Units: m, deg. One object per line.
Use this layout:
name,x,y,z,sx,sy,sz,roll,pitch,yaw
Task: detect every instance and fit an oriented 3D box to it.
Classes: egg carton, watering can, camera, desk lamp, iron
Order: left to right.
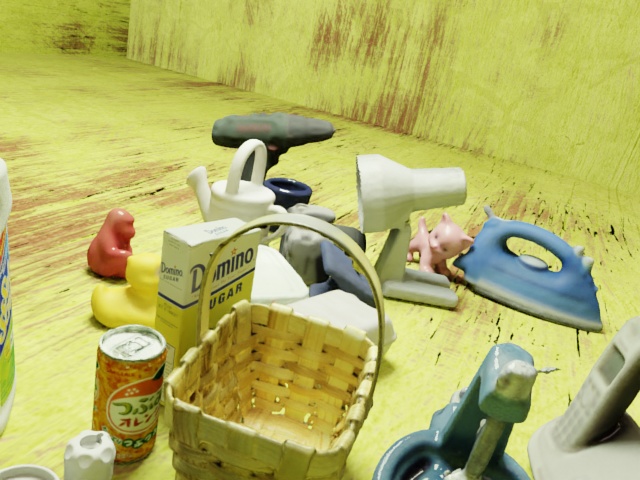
watering can,-0.128,-0.062,0.884,0.173,0.194,0.101,11,20,-2
camera,0.008,0.003,0.925,0.137,0.101,0.143,8,21,-12
egg carton,0.016,0.114,0.680,0.107,0.069,0.151,27,25,35
desk lamp,0.136,-0.022,0.902,0.203,0.213,0.118,10,20,-5
iron,0.367,0.042,0.970,0.257,0.141,0.119,23,23,26

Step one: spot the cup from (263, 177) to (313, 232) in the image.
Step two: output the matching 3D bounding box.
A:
cup,-0.065,-0.063,1.069,0.091,0.095,0.118,12,20,-1

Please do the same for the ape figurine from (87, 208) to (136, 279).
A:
ape figurine,-0.274,0.002,0.778,0.076,0.092,0.078,10,20,-5

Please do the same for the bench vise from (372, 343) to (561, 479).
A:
bench vise,0.096,0.150,0.410,0.121,0.220,0.207,10,20,-6

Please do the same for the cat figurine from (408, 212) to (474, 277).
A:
cat figurine,0.210,0.002,1.022,0.067,0.118,0.127,1,23,-28

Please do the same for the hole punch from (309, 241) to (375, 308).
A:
hole punch,0.040,0.058,0.812,0.101,0.091,0.108,9,20,-8

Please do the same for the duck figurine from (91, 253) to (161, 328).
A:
duck figurine,-0.213,0.056,0.677,0.105,0.086,0.077,5,21,-20

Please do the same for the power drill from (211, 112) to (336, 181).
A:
power drill,-0.100,-0.148,1.110,0.229,0.208,0.075,11,20,-2

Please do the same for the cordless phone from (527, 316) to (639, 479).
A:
cordless phone,0.263,0.168,0.510,0.094,0.185,0.147,12,20,0
